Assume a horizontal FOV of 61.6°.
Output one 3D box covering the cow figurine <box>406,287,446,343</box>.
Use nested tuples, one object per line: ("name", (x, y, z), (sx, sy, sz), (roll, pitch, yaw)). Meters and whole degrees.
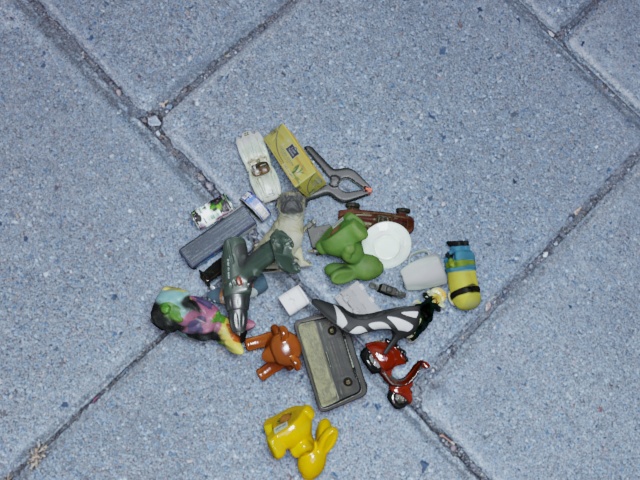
("cow figurine", (0.260, 0.181, 1.354), (0.068, 0.098, 0.167), (39, 81, 9))

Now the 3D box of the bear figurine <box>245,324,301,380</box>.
("bear figurine", (-0.107, 0.267, 1.272), (0.132, 0.196, 0.120), (-24, 87, -5))

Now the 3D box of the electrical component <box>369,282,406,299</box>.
("electrical component", (0.172, 0.128, 1.373), (0.094, 0.063, 0.021), (20, 81, 1))

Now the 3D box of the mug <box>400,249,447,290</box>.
("mug", (0.258, 0.077, 1.382), (0.107, 0.080, 0.109), (-20, 63, 2))

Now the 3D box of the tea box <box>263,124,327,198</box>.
("tea box", (-0.063, -0.201, 1.370), (0.068, 0.098, 0.170), (-37, 71, 8))

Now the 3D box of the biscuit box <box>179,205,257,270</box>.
("biscuit box", (-0.260, -0.005, 1.373), (0.203, 0.059, 0.063), (-35, 86, -8))

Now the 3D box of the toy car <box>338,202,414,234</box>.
("toy car", (0.148, -0.049, 1.406), (0.202, 0.053, 0.089), (8, 84, -3))

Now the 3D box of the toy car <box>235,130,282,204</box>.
("toy car", (-0.160, -0.193, 1.408), (0.073, 0.056, 0.201), (-21, 84, -6))

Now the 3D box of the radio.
("radio", (0.026, 0.294, 1.335), (0.131, 0.073, 0.229), (-17, 83, -6))

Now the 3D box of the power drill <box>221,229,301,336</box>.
("power drill", (-0.144, 0.082, 1.241), (0.207, 0.086, 0.232), (-32, 61, 35))

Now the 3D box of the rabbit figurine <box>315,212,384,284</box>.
("rabbit figurine", (0.082, 0.043, 1.333), (0.159, 0.121, 0.170), (-41, 104, 1))

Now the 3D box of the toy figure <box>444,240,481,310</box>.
("toy figure", (0.364, 0.089, 1.377), (0.082, 0.089, 0.180), (-2, 84, 1))

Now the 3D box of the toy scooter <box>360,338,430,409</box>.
("toy scooter", (0.195, 0.314, 1.342), (0.135, 0.075, 0.184), (-34, 88, -7))

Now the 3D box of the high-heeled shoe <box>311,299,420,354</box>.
("high-heeled shoe", (0.114, 0.165, 1.280), (0.249, 0.086, 0.145), (32, 85, 0))

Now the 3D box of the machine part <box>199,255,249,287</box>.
("machine part", (-0.242, 0.064, 1.362), (0.139, 0.039, 0.084), (-33, 40, 2))

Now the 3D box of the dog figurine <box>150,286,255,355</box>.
("dog figurine", (-0.272, 0.197, 1.288), (0.219, 0.191, 0.108), (17, 74, 15))

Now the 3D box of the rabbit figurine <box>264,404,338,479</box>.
("rabbit figurine", (-0.037, 0.489, 1.299), (0.162, 0.122, 0.173), (-28, 97, -16))

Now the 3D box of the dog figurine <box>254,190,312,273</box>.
("dog figurine", (-0.109, -0.020, 1.360), (0.172, 0.121, 0.190), (-10, 75, 12))

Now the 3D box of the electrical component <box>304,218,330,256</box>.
("electrical component", (-0.002, -0.006, 1.394), (0.078, 0.045, 0.102), (-9, 82, -3))

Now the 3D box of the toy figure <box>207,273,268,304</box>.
("toy figure", (-0.209, 0.126, 1.354), (0.154, 0.058, 0.064), (-19, 103, -8))
